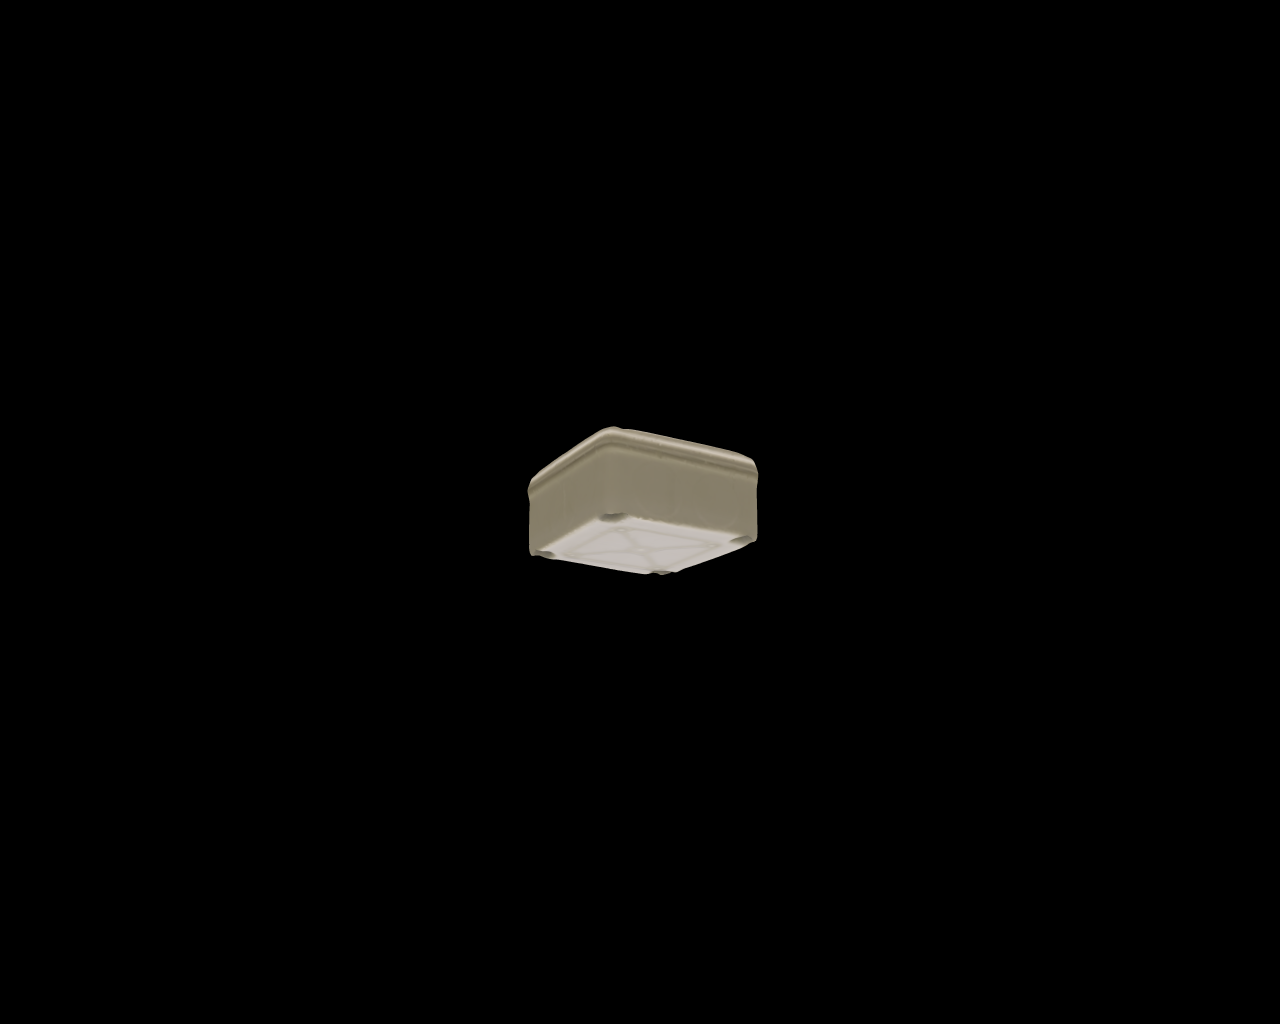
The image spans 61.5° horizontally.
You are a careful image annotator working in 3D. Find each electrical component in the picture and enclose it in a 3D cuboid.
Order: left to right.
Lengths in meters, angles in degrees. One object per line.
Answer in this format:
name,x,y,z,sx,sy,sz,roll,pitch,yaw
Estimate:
electrical component,0.001,-0.003,0.650,0.109,0.056,0.108,11,-21,-30
